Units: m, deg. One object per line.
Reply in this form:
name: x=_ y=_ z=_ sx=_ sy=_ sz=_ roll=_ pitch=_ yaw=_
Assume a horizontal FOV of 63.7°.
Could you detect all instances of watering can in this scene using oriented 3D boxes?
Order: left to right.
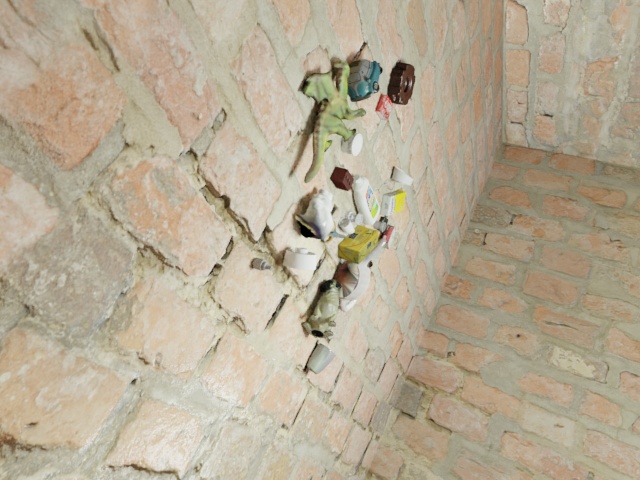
watering can: x=0.156 y=0.133 z=2.104 sx=0.348 sy=0.105 sz=0.222 roll=-64 pitch=153 yaw=0

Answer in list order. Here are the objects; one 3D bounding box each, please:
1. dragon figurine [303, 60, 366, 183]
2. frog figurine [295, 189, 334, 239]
dragon figurine: x=0.009 y=-0.395 z=1.577 sx=0.238 sy=0.122 sz=0.418 roll=53 pitch=54 yaw=-37
frog figurine: x=0.005 y=-0.085 z=1.694 sx=0.161 sy=0.123 sz=0.135 roll=-48 pitch=126 yaw=-20
